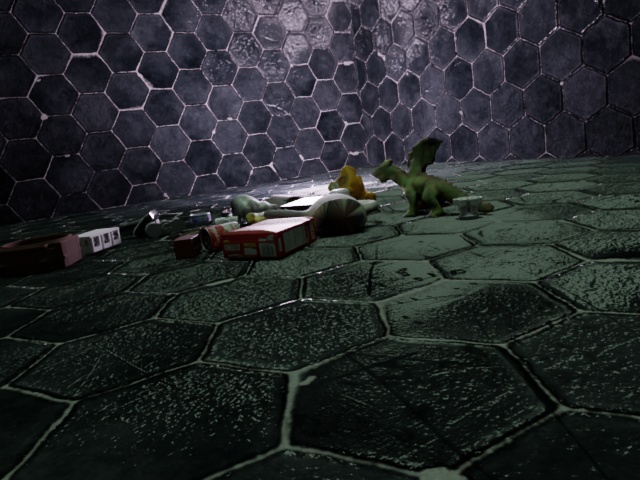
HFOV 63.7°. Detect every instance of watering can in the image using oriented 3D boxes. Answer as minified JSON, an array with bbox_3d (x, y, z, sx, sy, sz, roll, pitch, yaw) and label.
[{"bbox_3d":[0.005,-0.076,1.513,0.348,0.103,0.226,-8,12,-3],"label":"watering can"}]

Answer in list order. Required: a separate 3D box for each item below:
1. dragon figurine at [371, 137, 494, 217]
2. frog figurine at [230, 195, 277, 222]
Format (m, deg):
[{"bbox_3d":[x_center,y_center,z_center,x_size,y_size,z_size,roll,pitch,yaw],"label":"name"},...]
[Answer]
[{"bbox_3d":[0.335,-0.195,1.581,0.409,0.242,0.123,-1,6,42],"label":"dragon figurine"},{"bbox_3d":[-0.240,-0.119,1.876,0.159,0.124,0.136,-19,-10,0],"label":"frog figurine"}]
